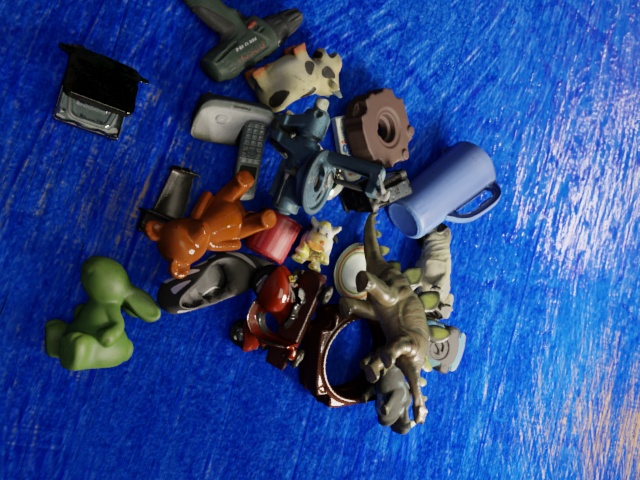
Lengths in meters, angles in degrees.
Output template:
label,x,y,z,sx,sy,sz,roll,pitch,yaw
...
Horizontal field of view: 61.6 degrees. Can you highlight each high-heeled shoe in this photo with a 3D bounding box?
label,x,y,z,sx,sy,sz,roll,pitch,yaw
high-heeled shoe,-0.168,0.073,0.948,0.249,0.145,0.086,-14,100,-28

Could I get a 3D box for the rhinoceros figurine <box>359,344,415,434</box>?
label,x,y,z,sx,sy,sz,roll,pitch,yaw
rhinoceros figurine,0.143,0.303,1.087,0.112,0.073,0.190,-18,103,-41

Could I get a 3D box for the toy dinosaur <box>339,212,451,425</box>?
label,x,y,z,sx,sy,sz,roll,pitch,yaw
toy dinosaur,0.141,0.122,1.062,0.198,0.105,0.471,5,59,-36

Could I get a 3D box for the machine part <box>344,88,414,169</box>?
label,x,y,z,sx,sy,sz,roll,pitch,yaw
machine part,0.128,-0.235,1.144,0.179,0.056,0.179,0,90,-44

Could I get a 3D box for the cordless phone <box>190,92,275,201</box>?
label,x,y,z,sx,sy,sz,roll,pitch,yaw
cordless phone,-0.168,-0.167,0.983,0.146,0.089,0.184,4,103,-31

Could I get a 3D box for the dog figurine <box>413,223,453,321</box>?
label,x,y,z,sx,sy,sz,roll,pitch,yaw
dog figurine,0.270,0.072,1.247,0.172,0.121,0.190,74,35,-50

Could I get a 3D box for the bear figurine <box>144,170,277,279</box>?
label,x,y,z,sx,sy,sz,roll,pitch,yaw
bear figurine,-0.187,-0.027,0.915,0.120,0.132,0.196,60,32,-3

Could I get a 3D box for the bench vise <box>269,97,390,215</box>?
label,x,y,z,sx,sy,sz,roll,pitch,yaw
bench vise,0.019,-0.134,0.955,0.223,0.241,0.128,-66,158,-10

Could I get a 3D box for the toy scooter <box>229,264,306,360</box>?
label,x,y,z,sx,sy,sz,roll,pitch,yaw
toy scooter,-0.080,0.143,0.990,0.183,0.135,0.075,-63,157,11

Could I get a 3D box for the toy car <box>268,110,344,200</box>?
label,x,y,z,sx,sy,sz,roll,pitch,yaw
toy car,-0.026,-0.167,1.077,0.073,0.056,0.201,-47,112,-15

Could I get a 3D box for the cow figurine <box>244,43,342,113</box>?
label,x,y,z,sx,sy,sz,roll,pitch,yaw
cow figurine,-0.037,-0.311,1.046,0.195,0.086,0.127,-34,118,-19

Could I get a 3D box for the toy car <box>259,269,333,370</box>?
label,x,y,z,sx,sy,sz,roll,pitch,yaw
toy car,-0.046,0.153,1.046,0.202,0.089,0.053,-67,164,2

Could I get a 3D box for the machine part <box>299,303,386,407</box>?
label,x,y,z,sx,sy,sz,roll,pitch,yaw
machine part,0.063,0.235,1.117,0.201,0.087,0.201,1,95,-31

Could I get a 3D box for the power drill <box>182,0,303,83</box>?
label,x,y,z,sx,sy,sz,roll,pitch,yaw
power drill,-0.161,-0.418,0.982,0.232,0.086,0.207,-50,122,-17

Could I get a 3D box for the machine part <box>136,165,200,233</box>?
label,x,y,z,sx,sy,sz,roll,pitch,yaw
machine part,-0.265,-0.067,0.948,0.084,0.039,0.139,27,79,-23

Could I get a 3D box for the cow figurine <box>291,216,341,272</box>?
label,x,y,z,sx,sy,sz,roll,pitch,yaw
cow figurine,0.000,-0.003,1.036,0.068,0.167,0.098,26,72,-4

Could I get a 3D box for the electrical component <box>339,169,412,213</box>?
label,x,y,z,sx,sy,sz,roll,pitch,yaw
electrical component,0.122,-0.101,1.122,0.115,0.134,0.058,-28,105,-25

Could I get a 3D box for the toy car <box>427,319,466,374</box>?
label,x,y,z,sx,sy,sz,roll,pitch,yaw
toy car,0.239,0.232,1.220,0.161,0.103,0.109,18,84,-16

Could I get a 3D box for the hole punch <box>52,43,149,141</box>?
label,x,y,z,sx,sy,sz,roll,pitch,yaw
hole punch,-0.361,-0.234,0.868,0.142,0.092,0.116,16,54,-28

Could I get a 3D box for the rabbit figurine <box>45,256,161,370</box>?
label,x,y,z,sx,sy,sz,roll,pitch,yaw
rabbit figurine,-0.340,0.113,0.860,0.159,0.121,0.170,10,89,-37
